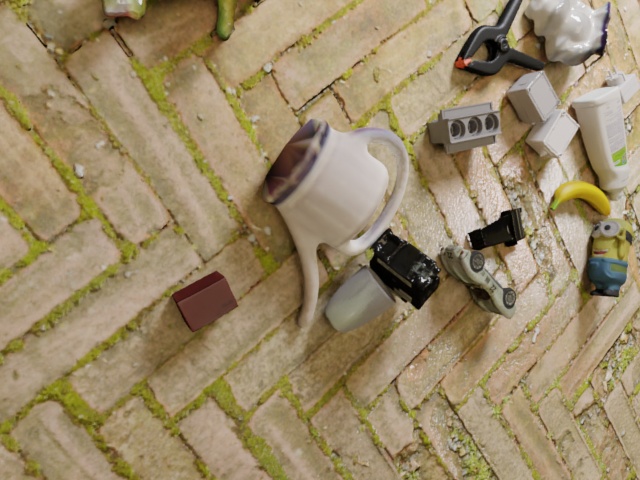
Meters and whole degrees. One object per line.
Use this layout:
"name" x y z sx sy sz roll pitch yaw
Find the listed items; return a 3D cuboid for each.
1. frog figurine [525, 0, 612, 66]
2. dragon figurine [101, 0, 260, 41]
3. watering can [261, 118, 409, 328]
"frog figurine" 0.489 -0.429 1.043 0.160 0.123 0.136 16 98 8
"dragon figurine" -0.150 -0.443 0.706 0.241 0.122 0.414 34 78 -17
"watering can" 0.002 -0.041 0.813 0.222 0.105 0.348 34 88 -24
